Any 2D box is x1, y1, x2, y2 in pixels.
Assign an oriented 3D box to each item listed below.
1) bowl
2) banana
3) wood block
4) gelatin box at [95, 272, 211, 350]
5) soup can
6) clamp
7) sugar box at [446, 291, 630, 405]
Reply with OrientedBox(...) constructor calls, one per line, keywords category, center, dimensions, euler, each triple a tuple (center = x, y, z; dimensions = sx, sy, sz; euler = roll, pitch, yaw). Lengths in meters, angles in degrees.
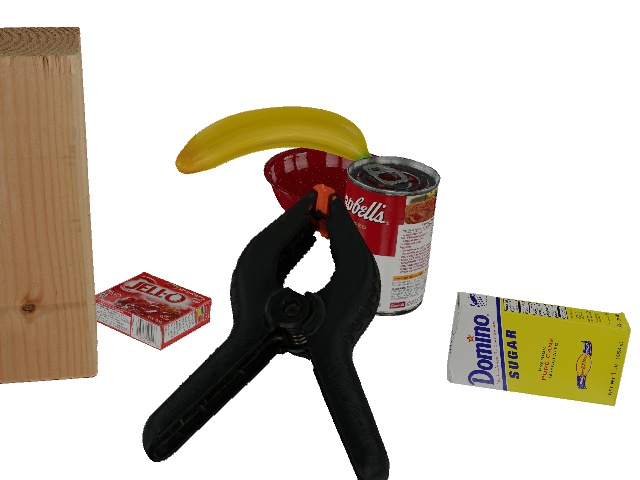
OrientedBox(category="bowl", center=(0.014, -0.052, 1.210), dimensions=(0.162, 0.055, 0.162), euler=(5, 27, -3))
OrientedBox(category="banana", center=(-0.038, -0.092, 0.966), dimensions=(0.197, 0.070, 0.037), euler=(-2, -42, -21))
OrientedBox(category="wood block", center=(-0.190, -0.023, 0.667), dimensions=(0.090, 0.206, 0.090), euler=(-3, 22, -11))
OrientedBox(category="gelatin box", center=(-0.161, 0.065, 1.019), dimensions=(0.089, 0.030, 0.073), euler=(20, 28, 29))
OrientedBox(category="soup can", center=(0.049, -0.004, 0.795), dimensions=(0.068, 0.102, 0.068), euler=(4, 26, -2))
OrientedBox(category="clamp", center=(-0.004, 0.050, 0.543), dimensions=(0.120, 0.171, 0.039), euler=(18, -28, 10))
OrientedBox(category="sugar box", center=(0.224, 0.113, 1.113), dimensions=(0.176, 0.093, 0.048), euler=(6, 21, 4))
